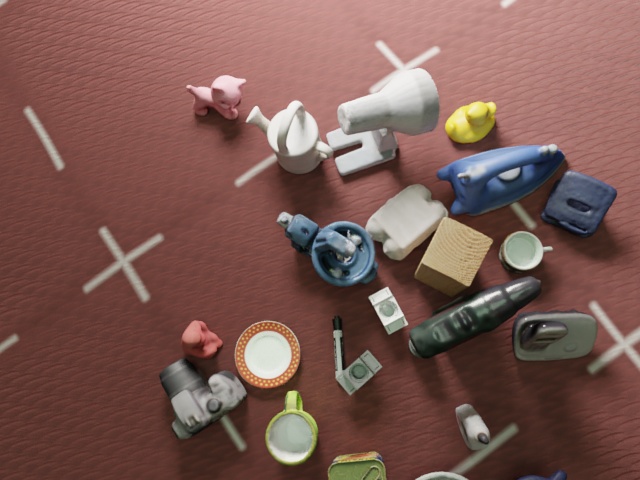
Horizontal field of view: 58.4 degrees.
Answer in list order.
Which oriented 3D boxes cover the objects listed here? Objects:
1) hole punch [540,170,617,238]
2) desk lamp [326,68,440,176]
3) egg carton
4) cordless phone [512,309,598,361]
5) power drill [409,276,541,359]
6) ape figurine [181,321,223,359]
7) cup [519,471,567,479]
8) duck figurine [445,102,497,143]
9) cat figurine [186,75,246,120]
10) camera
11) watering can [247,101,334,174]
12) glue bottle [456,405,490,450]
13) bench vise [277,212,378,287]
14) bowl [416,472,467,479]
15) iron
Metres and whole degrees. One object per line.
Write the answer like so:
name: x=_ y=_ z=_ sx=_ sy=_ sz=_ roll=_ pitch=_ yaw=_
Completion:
hole punch: x=0.492 y=-0.066 z=1.092 sx=0.108 sy=0.091 sz=0.101 roll=25 pitch=83 yaw=9
desk lamp: x=0.114 y=-0.221 z=1.090 sx=0.203 sy=0.213 sz=0.118 roll=-20 pitch=79 yaw=1
egg carton: x=0.169 y=-0.037 z=1.126 sx=0.150 sy=0.069 sz=0.107 roll=-42 pitch=79 yaw=-3
cordless phone: x=0.424 y=0.167 z=1.009 sx=0.147 sy=0.185 sz=0.094 roll=-7 pitch=79 yaw=4
power drill: x=0.264 y=0.136 z=1.016 sx=0.229 sy=0.208 sz=0.075 roll=-29 pitch=78 yaw=0
ape figurine: x=-0.238 y=0.194 z=1.109 sx=0.076 sy=0.092 sz=0.078 roll=-11 pitch=79 yaw=3
cup: x=0.380 y=0.445 z=1.009 sx=0.091 sy=0.095 sz=0.118 roll=43 pitch=86 yaw=11
duck figurine: x=0.304 y=-0.243 z=1.142 sx=0.104 sy=0.086 sz=0.077 roll=-22 pitch=79 yaw=1
cat figurine: x=-0.211 y=-0.303 z=1.182 sx=0.127 sy=0.118 sz=0.067 roll=7 pitch=81 yaw=6
camera: x=-0.236 y=0.288 z=1.088 sx=0.143 sy=0.101 sz=0.136 roll=-35 pitch=79 yaw=-2
watering can: x=-0.059 y=-0.204 z=1.112 sx=0.172 sy=0.194 sz=0.101 roll=3 pitch=80 yaw=6
glue bottle: x=0.272 y=0.334 z=0.999 sx=0.037 sy=0.173 sz=0.078 roll=-20 pitch=79 yaw=2
bench vise: x=0.007 y=0.015 z=1.054 sx=0.207 sy=0.220 sz=0.121 roll=12 pitch=81 yaw=7
bowl: x=0.217 y=0.496 z=1.025 sx=0.167 sy=0.075 sz=0.167 roll=-1 pitch=80 yaw=5
iron: x=0.362 y=-0.139 z=1.090 sx=0.258 sy=0.141 sz=0.118 roll=-20 pitch=79 yaw=1
